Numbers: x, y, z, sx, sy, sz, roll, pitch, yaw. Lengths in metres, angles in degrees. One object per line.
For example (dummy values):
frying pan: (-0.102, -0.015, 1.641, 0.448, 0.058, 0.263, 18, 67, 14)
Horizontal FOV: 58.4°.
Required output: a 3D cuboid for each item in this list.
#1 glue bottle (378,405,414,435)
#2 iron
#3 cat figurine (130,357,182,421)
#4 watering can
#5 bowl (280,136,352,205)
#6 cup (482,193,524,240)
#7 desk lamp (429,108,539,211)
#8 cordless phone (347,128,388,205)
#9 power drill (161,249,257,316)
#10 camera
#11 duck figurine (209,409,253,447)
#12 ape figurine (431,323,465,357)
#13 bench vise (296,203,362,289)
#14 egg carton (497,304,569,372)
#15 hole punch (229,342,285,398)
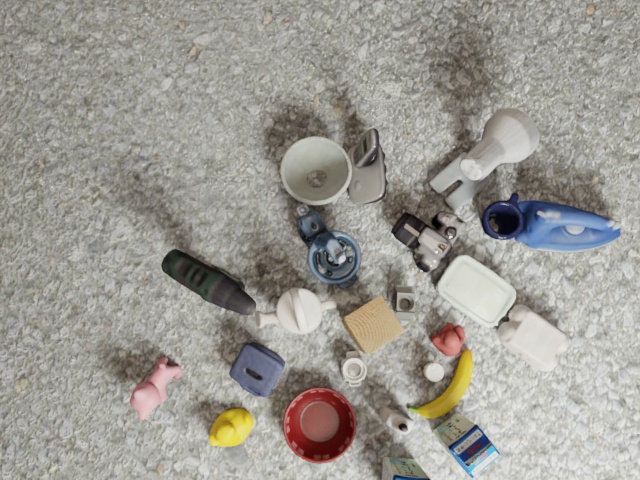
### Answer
glue bottle: (0.167, 0.388, 1.216, 0.078, 0.173, 0.037, 26, 81, 5)
iron: (0.584, -0.036, 1.303, 0.258, 0.141, 0.119, 5, 80, 1)
cat figurine: (-0.369, 0.324, 1.256, 0.067, 0.118, 0.128, 28, 82, 5)
watering can: (-0.052, 0.158, 1.245, 0.173, 0.194, 0.101, -34, 82, -5)
bowl: (-0.009, -0.156, 1.359, 0.167, 0.075, 0.167, 0, 80, 0)
cup: (0.419, -0.050, 1.329, 0.091, 0.095, 0.118, 27, 82, 5)
desk lamp: (0.369, -0.179, 1.291, 0.203, 0.213, 0.118, -41, 82, -6)
cordless phone: (0.110, -0.167, 1.304, 0.094, 0.185, 0.147, -8, 80, -1)
power drill: (-0.227, 0.101, 1.248, 0.229, 0.208, 0.076, 28, 82, 5)
camera: (0.245, -0.017, 1.321, 0.136, 0.101, 0.143, 37, 82, 6)
duck figurine: (-0.198, 0.416, 1.256, 0.104, 0.086, 0.077, -31, 81, -5)
ape figurine: (0.291, 0.224, 1.284, 0.078, 0.092, 0.076, -3, 80, 0)
bench vise: (0.004, 0.014, 1.256, 0.207, 0.220, 0.121, 39, 83, 7)
egg carton: (0.480, 0.223, 1.295, 0.150, 0.069, 0.107, 34, 82, 6)
hole punch: (-0.139, 0.292, 1.275, 0.108, 0.091, 0.101, 30, 82, 5)
